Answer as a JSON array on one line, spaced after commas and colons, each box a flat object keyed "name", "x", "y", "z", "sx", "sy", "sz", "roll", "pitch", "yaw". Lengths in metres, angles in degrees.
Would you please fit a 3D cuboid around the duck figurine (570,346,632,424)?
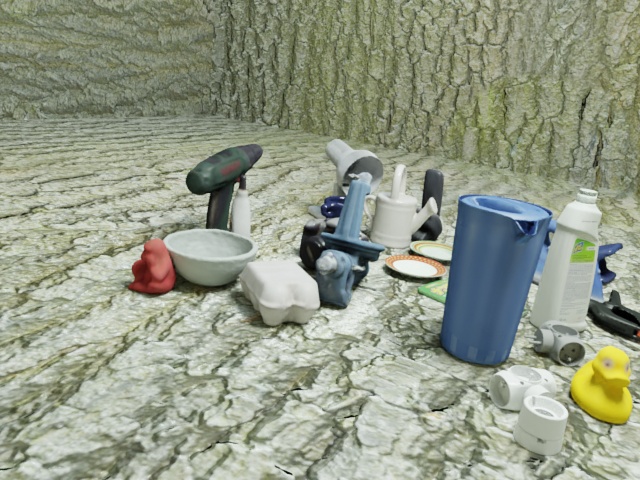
[{"name": "duck figurine", "x": 0.387, "y": 0.184, "z": 0.774, "sx": 0.077, "sy": 0.086, "sz": 0.104, "roll": 9, "pitch": 17, "yaw": 5}]

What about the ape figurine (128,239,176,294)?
[{"name": "ape figurine", "x": -0.274, "y": 0.042, "z": 0.945, "sx": 0.076, "sy": 0.092, "sz": 0.077, "roll": -2, "pitch": 19, "yaw": -28}]

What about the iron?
[{"name": "iron", "x": 0.523, "y": 0.029, "z": 1.239, "sx": 0.119, "sy": 0.141, "sz": 0.257, "roll": -1, "pitch": 19, "yaw": -26}]

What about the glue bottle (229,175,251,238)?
[{"name": "glue bottle", "x": -0.159, "y": -0.044, "z": 1.133, "sx": 0.037, "sy": 0.173, "sz": 0.078, "roll": 1, "pitch": 18, "yaw": -21}]

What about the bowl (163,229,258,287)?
[{"name": "bowl", "x": -0.196, "y": 0.038, "z": 1.019, "sx": 0.167, "sy": 0.075, "sz": 0.167, "roll": 7, "pitch": 17, "yaw": -2}]

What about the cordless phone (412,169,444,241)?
[{"name": "cordless phone", "x": 0.247, "y": -0.098, "z": 1.459, "sx": 0.147, "sy": 0.185, "sz": 0.094, "roll": 17, "pitch": 20, "yaw": 29}]

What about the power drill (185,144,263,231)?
[{"name": "power drill", "x": -0.200, "y": -0.097, "z": 1.227, "sx": 0.075, "sy": 0.208, "sz": 0.230, "roll": 14, "pitch": 18, "yaw": 22}]

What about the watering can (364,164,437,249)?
[{"name": "watering can", "x": 0.191, "y": -0.084, "z": 1.377, "sx": 0.173, "sy": 0.194, "sz": 0.101, "roll": 6, "pitch": 17, "yaw": -3}]

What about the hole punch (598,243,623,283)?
[{"name": "hole punch", "x": 0.640, "y": 0.042, "z": 1.334, "sx": 0.100, "sy": 0.091, "sz": 0.109, "roll": 20, "pitch": 21, "yaw": 35}]

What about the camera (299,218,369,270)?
[{"name": "camera", "x": 0.011, "y": 0.004, "z": 1.173, "sx": 0.142, "sy": 0.101, "sz": 0.137, "roll": 19, "pitch": 21, "yaw": 34}]

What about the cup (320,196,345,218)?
[{"name": "cup", "x": 0.041, "y": -0.049, "z": 1.368, "sx": 0.091, "sy": 0.095, "sz": 0.118, "roll": 22, "pitch": 22, "yaw": 39}]

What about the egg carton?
[{"name": "egg carton", "x": -0.067, "y": 0.083, "z": 0.938, "sx": 0.107, "sy": 0.069, "sz": 0.150, "roll": -1, "pitch": 19, "yaw": -27}]

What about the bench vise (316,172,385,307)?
[{"name": "bench vise", "x": 0.060, "y": -0.002, "z": 1.012, "sx": 0.121, "sy": 0.220, "sz": 0.207, "roll": 8, "pitch": 17, "yaw": 2}]

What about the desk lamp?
[{"name": "desk lamp", "x": 0.061, "y": -0.146, "z": 1.487, "sx": 0.118, "sy": 0.213, "sz": 0.202, "roll": -3, "pitch": 20, "yaw": -30}]
